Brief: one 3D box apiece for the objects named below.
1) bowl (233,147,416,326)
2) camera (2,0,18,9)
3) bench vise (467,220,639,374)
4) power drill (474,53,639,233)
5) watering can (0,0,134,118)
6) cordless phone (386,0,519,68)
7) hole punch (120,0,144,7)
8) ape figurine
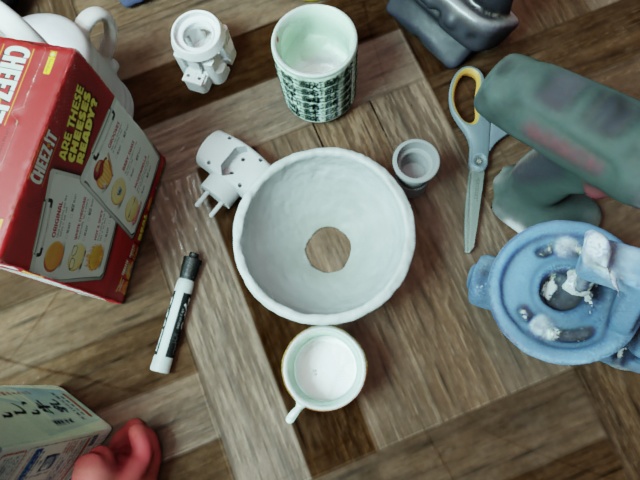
[{"bbox_3d":[0.005,0.002,0.546,0.167,0.075,0.167,-1,76,3],"label":"bowl"},{"bbox_3d":[-0.373,-0.237,0.612,0.143,0.101,0.137,21,78,8],"label":"camera"},{"bbox_3d":[0.235,0.039,0.450,0.207,0.220,0.121,3,76,4],"label":"bench vise"},{"bbox_3d":[0.225,-0.052,0.479,0.229,0.208,0.076,38,81,11],"label":"power drill"},{"bbox_3d":[-0.262,-0.154,0.538,0.101,0.194,0.173,15,77,7],"label":"watering can"},{"bbox_3d":[0.134,-0.269,0.549,0.147,0.185,0.094,42,82,12],"label":"cordless phone"},{"bbox_3d":[-0.201,-0.336,0.632,0.101,0.091,0.108,-22,76,-2],"label":"hole punch"},{"bbox_3d":[-0.182,0.200,0.499,0.078,0.092,0.076,-18,76,-1],"label":"ape figurine"}]
